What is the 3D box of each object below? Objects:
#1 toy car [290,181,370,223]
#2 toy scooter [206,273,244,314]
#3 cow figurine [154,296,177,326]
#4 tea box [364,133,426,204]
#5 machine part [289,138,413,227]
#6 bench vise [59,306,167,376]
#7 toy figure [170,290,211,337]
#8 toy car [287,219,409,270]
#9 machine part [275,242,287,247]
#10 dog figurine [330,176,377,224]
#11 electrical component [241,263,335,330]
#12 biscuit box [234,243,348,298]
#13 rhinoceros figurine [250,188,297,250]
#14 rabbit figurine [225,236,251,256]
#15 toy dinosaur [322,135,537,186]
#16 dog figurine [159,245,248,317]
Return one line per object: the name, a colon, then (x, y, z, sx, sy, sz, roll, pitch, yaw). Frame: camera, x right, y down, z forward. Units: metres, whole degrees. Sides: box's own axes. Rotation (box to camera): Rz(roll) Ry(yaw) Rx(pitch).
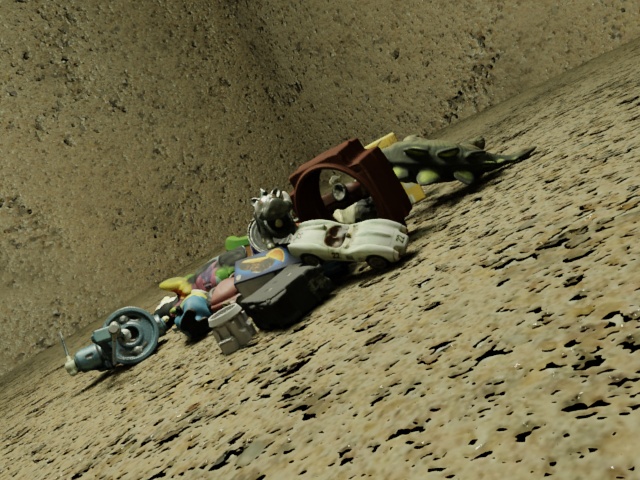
toy car: (0.020, -0.074, 1.135, 0.202, 0.053, 0.089, -24, -6, 42)
toy scooter: (-0.130, 0.093, 1.065, 0.135, 0.075, 0.184, -10, 18, 36)
cow figurine: (-0.348, 0.165, 1.361, 0.167, 0.068, 0.098, -29, 13, 23)
tea box: (0.167, -0.155, 1.261, 0.098, 0.169, 0.068, -26, 8, 9)
machine part: (0.050, -0.069, 0.993, 0.201, 0.201, 0.087, -21, 17, 42)
bench vise: (-0.435, 0.210, 1.121, 0.224, 0.129, 0.240, -13, -14, -15)
toy figure: (-0.261, 0.152, 1.107, 0.089, 0.082, 0.180, -28, 10, -3)
toy car: (0.044, 0.003, 0.865, 0.202, 0.056, 0.073, 0, 47, 28)
machine part: (-0.033, 0.024, 1.027, 0.139, 0.084, 0.039, -3, 43, 26)
dog figurine: (0.114, -0.061, 1.227, 0.172, 0.121, 0.191, -2, 24, -36)
electrical component: (-0.059, 0.090, 0.867, 0.115, 0.058, 0.134, -35, 12, -30)
biscuit box: (-0.052, 0.047, 0.963, 0.203, 0.059, 0.063, -18, 40, 10)
rhinoceros figurine: (-0.083, -0.045, 0.998, 0.073, 0.112, 0.190, -19, 5, -9)
rabbit figurine: (-0.148, 0.029, 1.394, 0.159, 0.121, 0.170, -23, -6, 10)
toy dinosaur: (0.202, -0.162, 1.099, 0.472, 0.105, 0.198, -5, 11, 8)
dog figurine: (-0.257, 0.101, 1.235, 0.219, 0.108, 0.191, -23, 3, -6)
